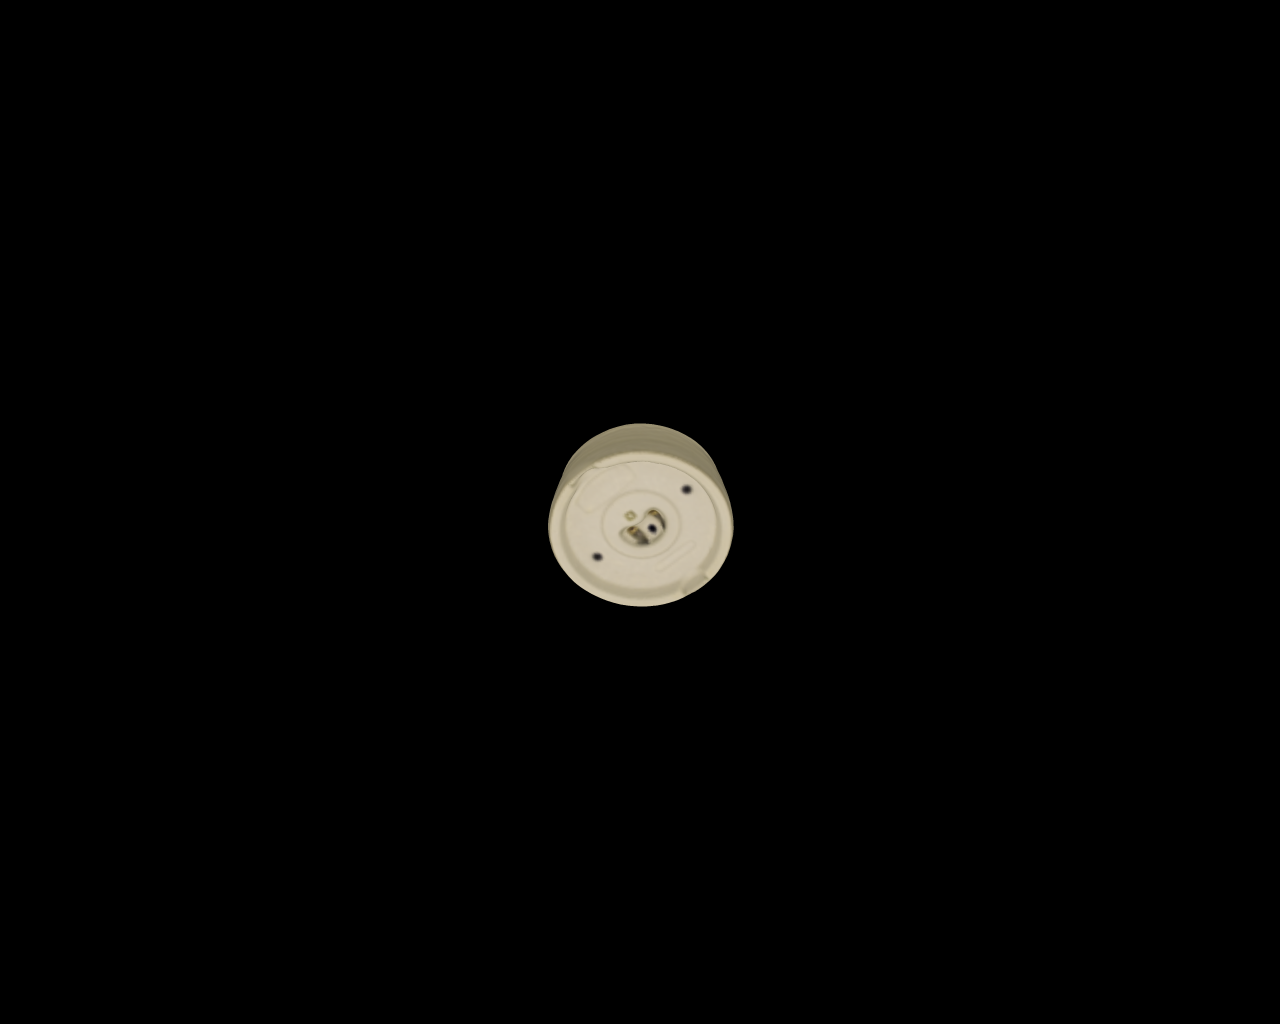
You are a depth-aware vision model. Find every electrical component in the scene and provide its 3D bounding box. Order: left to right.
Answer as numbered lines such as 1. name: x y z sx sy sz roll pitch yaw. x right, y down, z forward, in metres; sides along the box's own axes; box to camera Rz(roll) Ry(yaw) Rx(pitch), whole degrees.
1. electrical component: 0.001 -0.003 0.650 0.108 0.108 0.060 0 30 0
